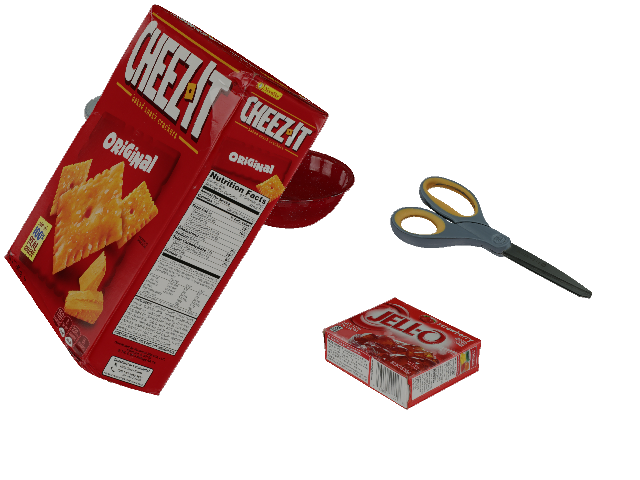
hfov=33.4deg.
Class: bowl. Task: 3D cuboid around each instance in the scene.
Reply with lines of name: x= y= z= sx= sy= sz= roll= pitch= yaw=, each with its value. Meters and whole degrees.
bowl: x=-0.042 y=-0.058 z=1.278 sx=0.162 sy=0.055 sz=0.162 roll=5 pitch=26 yaw=-2

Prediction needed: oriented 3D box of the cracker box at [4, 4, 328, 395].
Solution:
cracker box: x=-0.112 y=-0.033 z=0.709 sx=0.072 sy=0.214 sz=0.164 roll=25 pitch=10 yaw=-40

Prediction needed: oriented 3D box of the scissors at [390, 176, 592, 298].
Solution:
scissors: x=0.140 y=0.007 z=0.956 sx=0.096 sy=0.016 sz=0.202 roll=-25 pitch=47 yaw=-18

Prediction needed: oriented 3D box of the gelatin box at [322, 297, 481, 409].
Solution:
gelatin box: x=0.057 y=0.077 z=0.760 sx=0.073 sy=0.030 sz=0.089 roll=-20 pitch=32 yaw=-35

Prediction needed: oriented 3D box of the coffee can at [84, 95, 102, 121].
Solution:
coffee can: x=-0.147 y=-0.048 z=0.916 sx=0.103 sy=0.140 sz=0.103 roll=2 pitch=27 yaw=-1
